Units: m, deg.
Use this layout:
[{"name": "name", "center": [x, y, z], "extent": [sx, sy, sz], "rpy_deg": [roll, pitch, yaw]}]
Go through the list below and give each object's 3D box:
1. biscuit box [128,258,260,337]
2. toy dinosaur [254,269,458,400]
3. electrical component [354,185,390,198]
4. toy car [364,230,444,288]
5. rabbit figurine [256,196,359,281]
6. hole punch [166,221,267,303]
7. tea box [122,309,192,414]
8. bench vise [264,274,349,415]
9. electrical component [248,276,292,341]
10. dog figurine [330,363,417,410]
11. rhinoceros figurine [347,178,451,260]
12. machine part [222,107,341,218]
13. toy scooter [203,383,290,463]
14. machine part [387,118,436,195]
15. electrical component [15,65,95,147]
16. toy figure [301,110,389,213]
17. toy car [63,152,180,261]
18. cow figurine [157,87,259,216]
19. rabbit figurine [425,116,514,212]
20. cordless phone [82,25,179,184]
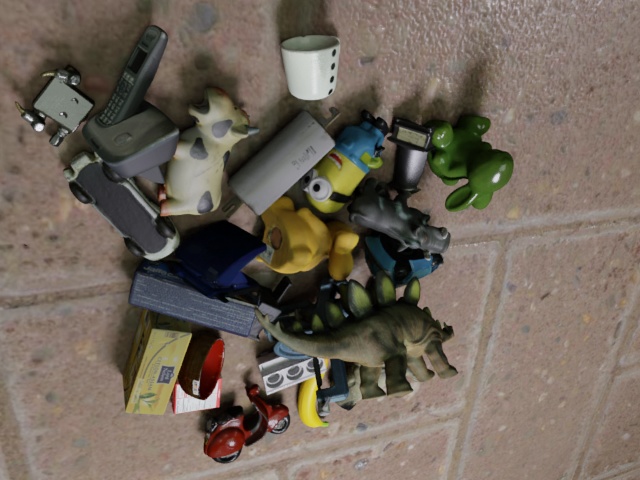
[{"name": "biscuit box", "center": [-0.202, 0.092, 0.871], "extent": [0.203, 0.059, 0.062], "rpy_deg": [18, 108, -8]}, {"name": "toy dinosaur", "center": [0.092, 0.155, 0.870], "extent": [0.105, 0.198, 0.471], "rpy_deg": [-27, 161, 39]}, {"name": "electrical component", "center": [0.099, -0.068, 0.979], "extent": [0.063, 0.021, 0.093], "rpy_deg": [-35, 123, -3]}, {"name": "toy car", "center": [0.148, 0.041, 1.020], "extent": [0.161, 0.109, 0.102], "rpy_deg": [-7, 142, -33]}, {"name": "rabbit figurine", "center": [-0.002, -0.003, 0.910], "extent": [0.173, 0.163, 0.121], "rpy_deg": [0, 104, -43]}, {"name": "hole punch", "center": [-0.158, 0.030, 0.851], "extent": [0.116, 0.142, 0.092], "rpy_deg": [-12, 126, -52]}, {"name": "tea box", "center": [-0.279, 0.197, 0.910], "extent": [0.068, 0.098, 0.169], "rpy_deg": [12, 112, -27]}, {"name": "bench vise", "center": [0.014, 0.186, 0.959], "extent": [0.224, 0.241, 0.128], "rpy_deg": [-7, 146, -4]}, {"name": "electrical component", "center": [-0.102, 0.112, 0.955], "extent": [0.047, 0.075, 0.119], "rpy_deg": [28, 106, -32]}, {"name": "dog figurine", "center": [0.087, 0.244, 1.101], "extent": [0.191, 0.121, 0.172], "rpy_deg": [-24, 90, 10]}, {"name": "rhinoceros figurine", "center": [0.138, -0.033, 0.923], "extent": [0.190, 0.112, 0.073], "rpy_deg": [23, 120, -18]}, {"name": "machine part", "center": [-0.061, -0.121, 0.849], "extent": [0.243, 0.079, 0.079], "rpy_deg": [-41, 124, 2]}, {"name": "toy scooter", "center": [-0.152, 0.352, 1.059], "extent": [0.184, 0.075, 0.135], "rpy_deg": [-22, 123, -16]}, {"name": "machine part", "center": [0.156, -0.143, 0.941], "extent": [0.039, 0.084, 0.138], "rpy_deg": [-48, 148, -47]}, {"name": "electrical component", "center": [-0.349, -0.181, 0.714], "extent": [0.102, 0.045, 0.078], "rpy_deg": [-44, 122, 2]}, {"name": "toy figure", "center": [0.046, -0.124, 0.893], "extent": [0.089, 0.082, 0.180], "rpy_deg": [38, 94, -31]}, {"name": "toy car", "center": [-0.291, -0.049, 0.803], "extent": [0.073, 0.056, 0.201], "rpy_deg": [-33, 123, 4]}, {"name": "cow figurine", "center": [-0.168, -0.128, 0.796], "extent": [0.127, 0.086, 0.194], "rpy_deg": [3, 118, -26]}, {"name": "rabbit figurine", "center": [0.257, -0.125, 0.928], "extent": [0.121, 0.170, 0.158], "rpy_deg": [-5, 117, -21]}, {"name": "cordless phone", "center": [-0.227, -0.181, 0.706], "extent": [0.088, 0.147, 0.184], "rpy_deg": [15, 108, -47]}]
